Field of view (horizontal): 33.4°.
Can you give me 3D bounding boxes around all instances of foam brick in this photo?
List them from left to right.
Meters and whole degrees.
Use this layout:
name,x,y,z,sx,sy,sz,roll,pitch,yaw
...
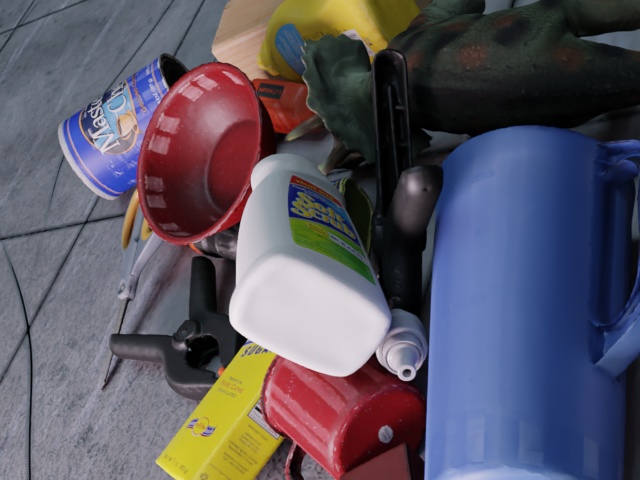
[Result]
name,x,y,z,sx,sy,sz,roll,pitch,yaw
foam brick,0.049,0.178,0.661,0.053,0.051,0.078,-30,37,18

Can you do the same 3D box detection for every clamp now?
name,x,y,z,sx,sy,sz,roll,pitch,yaw
clamp,-0.104,0.079,0.920,0.172,0.039,0.120,26,76,46
clamp,0.053,-0.016,0.739,0.036,0.210,0.164,-2,43,-3

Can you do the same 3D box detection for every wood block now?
name,x,y,z,sx,sy,sz,roll,pitch,yaw
wood block,0.002,-0.227,1.092,0.206,0.090,0.090,-18,41,30

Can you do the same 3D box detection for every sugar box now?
name,x,y,z,sx,sy,sz,roll,pitch,yaw
sugar box,-0.045,0.114,0.803,0.176,0.048,0.093,-55,20,-15

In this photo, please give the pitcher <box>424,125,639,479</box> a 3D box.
name,x,y,z,sx,sy,sz,roll,pitch,yaw
pitcher,0.133,0.054,0.645,0.145,0.149,0.242,5,54,8

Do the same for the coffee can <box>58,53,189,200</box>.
name,x,y,z,sx,sy,sz,roll,pitch,yaw
coffee can,-0.197,-0.122,1.160,0.140,0.102,0.103,-30,37,16

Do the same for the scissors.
name,x,y,z,sx,sy,sz,roll,pitch,yaw
scissors,-0.169,0.033,0.993,0.096,0.016,0.201,-30,49,46

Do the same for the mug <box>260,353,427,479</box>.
name,x,y,z,sx,sy,sz,roll,pitch,yaw
mug,0.014,0.125,0.726,0.082,0.093,0.117,34,97,49

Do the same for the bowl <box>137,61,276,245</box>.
name,x,y,z,sx,sy,sz,roll,pitch,yaw
bowl,-0.089,-0.070,0.929,0.162,0.055,0.162,-14,70,41

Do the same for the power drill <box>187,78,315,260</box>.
name,x,y,z,sx,sy,sz,roll,pitch,yaw
power drill,-0.070,-0.067,1.021,0.185,0.057,0.187,19,67,51

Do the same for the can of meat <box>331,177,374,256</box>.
name,x,y,z,sx,sy,sz,roll,pitch,yaw
can of meat,-0.006,0.001,0.893,0.084,0.057,0.102,-17,43,28

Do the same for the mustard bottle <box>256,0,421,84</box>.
name,x,y,z,sx,sy,sz,roll,pitch,yaw
mustard bottle,0.005,-0.188,0.998,0.192,0.096,0.058,-8,47,48

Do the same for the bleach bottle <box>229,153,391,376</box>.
name,x,y,z,sx,sy,sz,roll,pitch,yaw
bleach bottle,-0.018,-0.006,0.763,0.068,0.102,0.251,-54,21,18
